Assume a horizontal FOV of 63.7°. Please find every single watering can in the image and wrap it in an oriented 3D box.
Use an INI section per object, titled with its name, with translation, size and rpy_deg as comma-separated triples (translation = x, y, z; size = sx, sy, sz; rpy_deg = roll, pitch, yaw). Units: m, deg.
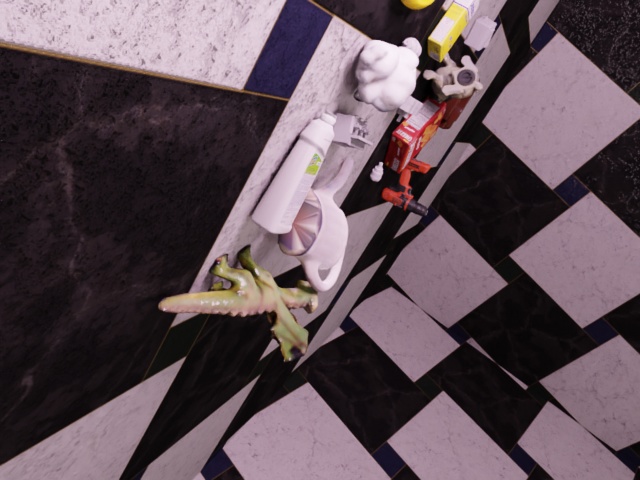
[watering can]
translation = 0.004, -0.059, 1.180
size = 0.222, 0.104, 0.352
rpy_deg = 31, 62, -56

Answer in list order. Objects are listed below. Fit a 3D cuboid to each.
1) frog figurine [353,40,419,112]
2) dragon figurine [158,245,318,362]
[frog figurine]
translation = 0.130, -0.323, 0.992
size = 0.138, 0.123, 0.158
rpy_deg = -33, 175, -5
[dragon figurine]
translation = -0.116, 0.142, 1.030
size = 0.120, 0.244, 0.415
rpy_deg = -56, 169, 25
